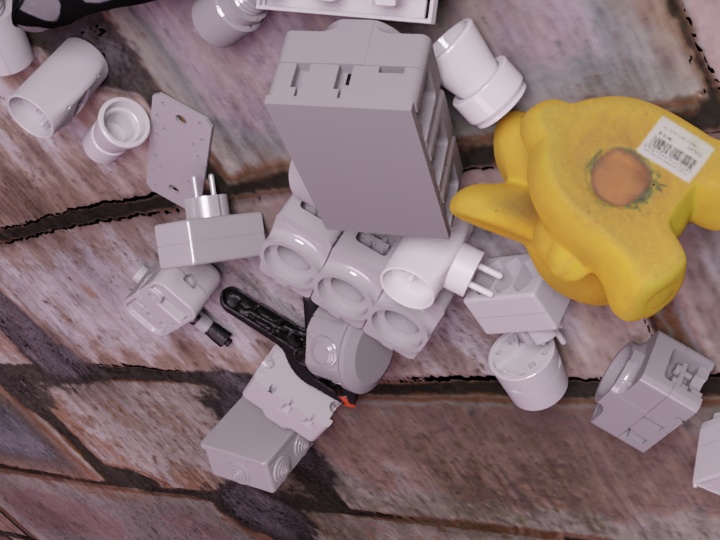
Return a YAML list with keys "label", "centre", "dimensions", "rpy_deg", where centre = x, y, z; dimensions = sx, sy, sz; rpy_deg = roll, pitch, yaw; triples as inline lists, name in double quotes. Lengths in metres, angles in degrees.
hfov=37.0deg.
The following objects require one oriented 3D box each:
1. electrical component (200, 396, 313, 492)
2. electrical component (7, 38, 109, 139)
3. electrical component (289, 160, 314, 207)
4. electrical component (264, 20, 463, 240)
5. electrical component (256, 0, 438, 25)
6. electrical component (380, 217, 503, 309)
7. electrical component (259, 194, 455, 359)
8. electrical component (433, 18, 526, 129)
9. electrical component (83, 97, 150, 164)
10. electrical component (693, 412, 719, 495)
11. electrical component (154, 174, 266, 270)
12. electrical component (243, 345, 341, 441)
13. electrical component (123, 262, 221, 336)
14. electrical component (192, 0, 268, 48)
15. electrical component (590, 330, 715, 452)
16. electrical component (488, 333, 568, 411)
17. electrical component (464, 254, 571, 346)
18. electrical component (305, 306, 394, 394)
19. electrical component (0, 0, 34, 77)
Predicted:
- label: "electrical component"
  centre: [-0.109, 0.188, 1.165]
  dimensions: [0.100, 0.099, 0.048]
  rpy_deg: [10, 128, 29]
- label: "electrical component"
  centre: [-0.249, -0.140, 0.878]
  dimensions: [0.043, 0.077, 0.079]
  rpy_deg: [37, 147, -7]
- label: "electrical component"
  centre: [-0.014, -0.081, 0.793]
  dimensions: [0.077, 0.043, 0.079]
  rpy_deg: [11, 140, 28]
- label: "electrical component"
  centre: [0.009, -0.085, 0.681]
  dimensions: [0.089, 0.061, 0.150]
  rpy_deg: [5, 154, 16]
- label: "electrical component"
  centre: [-0.012, -0.189, 0.626]
  dimensions: [0.121, 0.063, 0.078]
  rpy_deg: [12, 101, 28]
- label: "electrical component"
  centre: [0.066, -0.005, 0.796]
  dimensions: [0.079, 0.077, 0.043]
  rpy_deg: [26, 145, 8]
- label: "electrical component"
  centre: [0.000, 0.000, 0.869]
  dimensions: [0.150, 0.061, 0.089]
  rpy_deg: [30, 146, 3]
- label: "electrical component"
  centre: [0.071, -0.122, 0.672]
  dimensions: [0.055, 0.045, 0.045]
  rpy_deg: [44, 145, -17]
- label: "electrical component"
  centre: [-0.210, -0.115, 0.912]
  dimensions: [0.044, 0.044, 0.065]
  rpy_deg: [43, 150, -15]
- label: "electrical component"
  centre: [0.301, 0.133, 0.793]
  dimensions: [0.062, 0.061, 0.096]
  rpy_deg: [23, 153, -10]
- label: "electrical component"
  centre: [-0.129, -0.044, 0.915]
  dimensions: [0.047, 0.083, 0.075]
  rpy_deg: [-6, 93, 43]
- label: "electrical component"
  centre: [-0.067, 0.126, 1.094]
  dimensions: [0.089, 0.050, 0.055]
  rpy_deg: [34, 146, -3]
- label: "electrical component"
  centre: [-0.179, 0.018, 1.038]
  dimensions: [0.054, 0.059, 0.095]
  rpy_deg: [43, 145, -15]
- label: "electrical component"
  centre: [-0.081, -0.179, 0.725]
  dimensions: [0.040, 0.040, 0.078]
  rpy_deg: [46, 144, -20]
- label: "electrical component"
  centre: [0.218, 0.091, 0.821]
  dimensions: [0.056, 0.050, 0.089]
  rpy_deg: [30, 146, 2]
- label: "electrical component"
  centre: [0.138, 0.080, 0.869]
  dimensions: [0.055, 0.055, 0.047]
  rpy_deg: [3, 141, 36]
- label: "electrical component"
  centre: [0.130, 0.031, 0.817]
  dimensions: [0.066, 0.047, 0.076]
  rpy_deg: [-7, 130, 44]
- label: "electrical component"
  centre: [-0.007, 0.064, 0.943]
  dimensions: [0.051, 0.080, 0.080]
  rpy_deg: [15, 143, 33]
- label: "electrical component"
  centre: [-0.298, -0.202, 0.868]
  dimensions: [0.043, 0.043, 0.081]
  rpy_deg: [18, 144, 21]
